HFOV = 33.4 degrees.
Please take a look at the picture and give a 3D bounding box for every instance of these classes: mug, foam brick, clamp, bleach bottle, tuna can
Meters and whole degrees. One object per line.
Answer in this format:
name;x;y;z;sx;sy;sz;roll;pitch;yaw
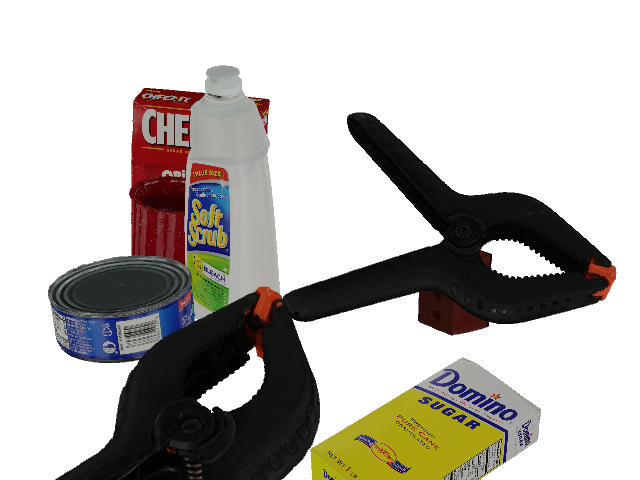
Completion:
mug;-0.165;-0.020;1.162;0.093;0.081;0.117;-4;29;-21
foam brick;0.132;0.047;1.055;0.051;0.078;0.053;-12;20;-35
clamp;-0.041;0.087;0.397;0.120;0.039;0.171;24;49;17
bleach bottle;-0.085;-0.036;0.953;0.067;0.251;0.103;-25;39;-34
tuna can;-0.119;0.041;0.645;0.086;0.034;0.086;-3;22;1
clamp;0.085;0.010;0.706;0.210;0.164;0.036;21;-26;12

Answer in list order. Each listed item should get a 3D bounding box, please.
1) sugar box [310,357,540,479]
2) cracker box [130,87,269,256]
sugar box;0.088;0.168;0.882;0.176;0.048;0.093;-29;43;-28
cracker box;-0.154;-0.076;1.354;0.164;0.214;0.072;5;22;2
